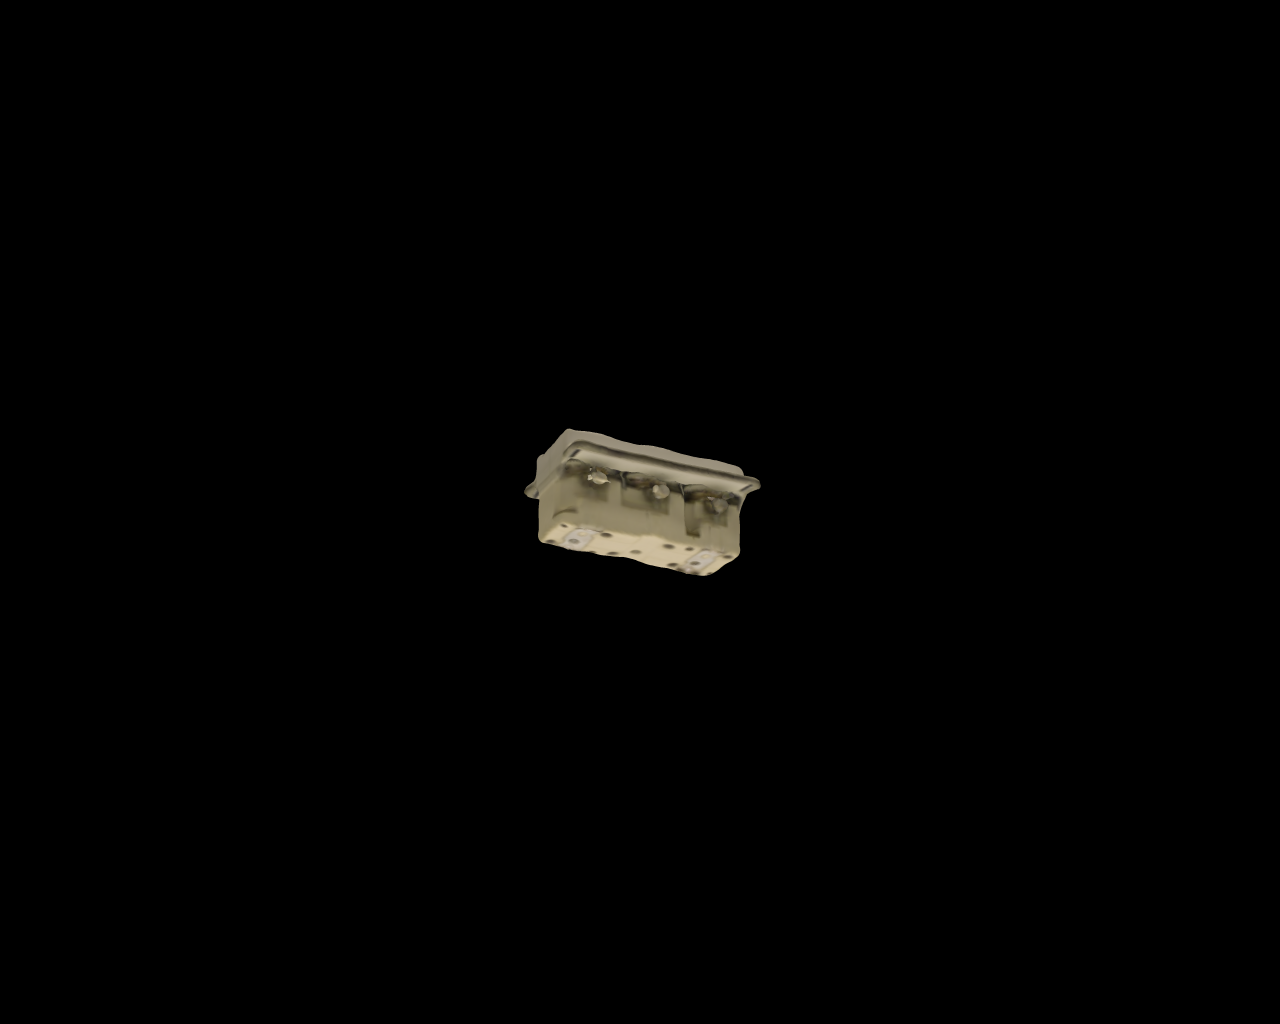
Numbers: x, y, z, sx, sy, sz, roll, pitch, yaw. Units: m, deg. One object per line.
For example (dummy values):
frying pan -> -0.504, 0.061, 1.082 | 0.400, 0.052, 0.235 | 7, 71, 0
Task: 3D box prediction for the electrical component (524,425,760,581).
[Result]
electrical component -> 0.001, -0.003, 0.650 | 0.121, 0.063, 0.078 | 12, -27, -25
